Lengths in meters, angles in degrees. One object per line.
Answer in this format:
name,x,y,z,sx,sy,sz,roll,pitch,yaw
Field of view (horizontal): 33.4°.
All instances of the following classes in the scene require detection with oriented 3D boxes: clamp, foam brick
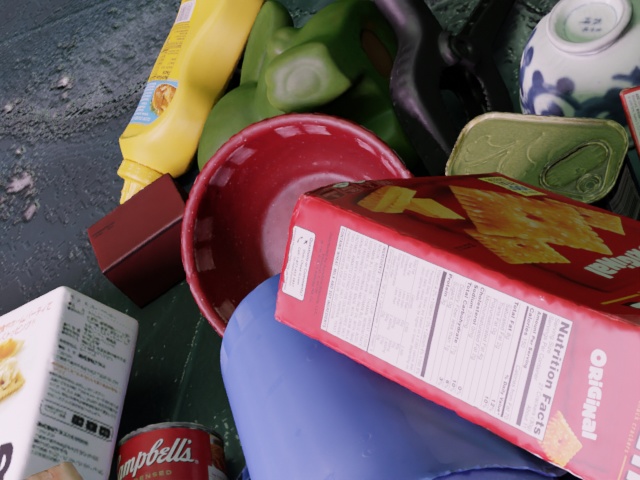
clamp,0.093,-0.124,0.721,0.036,0.164,0.210,-35,60,50
foam brick,-0.121,0.000,0.783,0.078,0.051,0.053,-35,46,4

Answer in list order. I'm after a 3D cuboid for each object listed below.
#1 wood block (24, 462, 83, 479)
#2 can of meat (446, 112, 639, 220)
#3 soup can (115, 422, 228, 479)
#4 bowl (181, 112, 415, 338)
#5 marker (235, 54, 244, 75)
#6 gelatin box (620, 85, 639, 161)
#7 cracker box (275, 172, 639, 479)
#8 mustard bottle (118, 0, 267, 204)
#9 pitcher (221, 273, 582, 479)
wood block,-0.111,0.203,0.488,0.090,0.091,0.206,-19,30,-26
can of meat,0.137,-0.026,0.627,0.102,0.084,0.057,8,63,35
soup can,-0.086,0.169,0.632,0.069,0.068,0.102,-22,51,15
bowl,-0.004,0.001,0.683,0.162,0.055,0.162,0,92,16
marker,-0.070,-0.148,0.879,0.121,0.020,0.020,32,77,41
gelatin box,0.200,-0.036,0.605,0.030,0.073,0.089,-19,51,18
cracker box,0.113,0.030,0.472,0.214,0.163,0.072,23,111,41
mustard bottle,-0.109,-0.111,0.833,0.096,0.058,0.191,12,77,61
pitcher,0.016,0.111,0.523,0.149,0.145,0.243,1,21,-17
